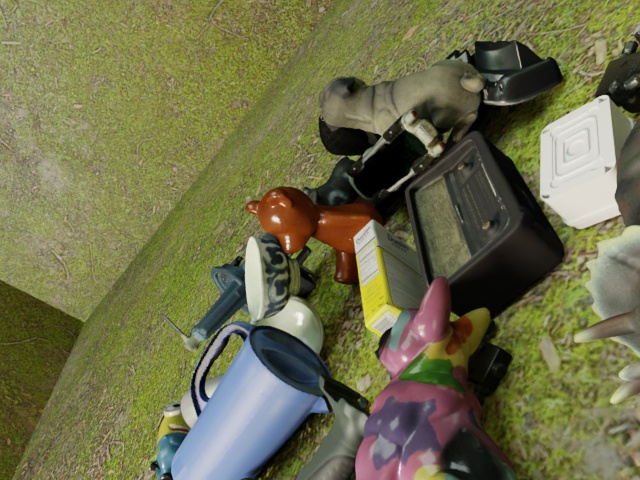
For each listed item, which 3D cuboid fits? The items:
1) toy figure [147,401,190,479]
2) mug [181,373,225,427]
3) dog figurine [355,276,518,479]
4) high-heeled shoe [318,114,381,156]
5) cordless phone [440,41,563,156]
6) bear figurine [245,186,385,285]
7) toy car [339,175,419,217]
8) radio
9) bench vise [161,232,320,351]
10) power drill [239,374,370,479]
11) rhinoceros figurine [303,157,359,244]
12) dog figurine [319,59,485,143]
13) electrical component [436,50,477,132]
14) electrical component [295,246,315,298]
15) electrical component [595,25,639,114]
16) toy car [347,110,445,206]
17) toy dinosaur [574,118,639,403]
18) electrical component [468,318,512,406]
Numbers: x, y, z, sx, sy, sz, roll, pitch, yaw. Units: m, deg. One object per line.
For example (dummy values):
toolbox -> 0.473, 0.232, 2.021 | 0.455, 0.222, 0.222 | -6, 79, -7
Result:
toy figure -> -0.256, 0.365, 0.950 | 0.089, 0.082, 0.180 | -47, 26, 15
mug -> -0.166, 0.268, 0.925 | 0.107, 0.080, 0.109 | -33, 2, 26
dog figurine -> 0.110, 0.145, 0.456 | 0.192, 0.108, 0.219 | -3, 61, 55
high-heeled shoe -> 0.076, -0.204, 0.913 | 0.086, 0.248, 0.145 | -2, 74, 30
cordless phone -> 0.233, -0.177, 0.753 | 0.184, 0.088, 0.147 | -63, 21, 12
bear figurine -> -0.002, -0.006, 0.764 | 0.120, 0.196, 0.132 | -17, 73, 54
toy car -> 0.107, -0.078, 0.872 | 0.202, 0.053, 0.089 | -48, 38, 14
radio -> 0.179, -0.025, 0.627 | 0.131, 0.073, 0.230 | -43, 25, 27
bench vise -> -0.134, 0.085, 0.895 | 0.240, 0.129, 0.224 | -48, 10, -27
power drill -> -0.016, 0.262, 0.612 | 0.207, 0.086, 0.232 | -55, 24, -9
rhinoceros figurine -> 0.019, -0.063, 0.955 | 0.190, 0.112, 0.073 | -53, 23, -15
dog figurine -> 0.106, -0.197, 0.740 | 0.172, 0.190, 0.121 | 128, 143, -62
electrical component -> 0.216, -0.246, 0.884 | 0.134, 0.058, 0.115 | -37, 30, 36
electrical component -> -0.043, 0.070, 0.973 | 0.119, 0.047, 0.075 | -54, 23, 1
electrical component -> 0.335, -0.183, 0.571 | 0.102, 0.045, 0.078 | -59, 24, -8
toy car -> 0.101, -0.111, 0.753 | 0.056, 0.073, 0.201 | -44, 2, -29
toy dinosaur -> 0.286, -0.045, 0.400 | 0.192, 0.131, 0.405 | -32, 26, 43
electrical component -> 0.158, 0.121, 0.533 | 0.094, 0.021, 0.063 | -59, 23, -10
